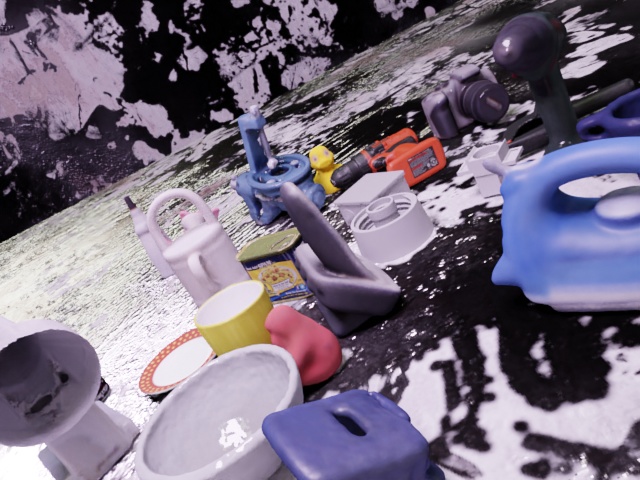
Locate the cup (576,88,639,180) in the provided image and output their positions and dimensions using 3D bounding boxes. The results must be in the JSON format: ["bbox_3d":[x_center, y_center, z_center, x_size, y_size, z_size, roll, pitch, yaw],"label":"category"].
[{"bbox_3d":[0.342,-0.102,0.607,0.117,0.095,0.092,-9,29,40],"label":"cup"}]

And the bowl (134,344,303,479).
[{"bbox_3d":[-0.079,0.178,0.526,0.167,0.075,0.167,-24,22,11],"label":"bowl"}]

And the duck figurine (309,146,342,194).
[{"bbox_3d":[0.010,-0.145,1.120,0.077,0.086,0.104,-29,22,0],"label":"duck figurine"}]

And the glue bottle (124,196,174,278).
[{"bbox_3d":[-0.333,-0.012,1.124,0.037,0.173,0.078,-26,22,8],"label":"glue bottle"}]

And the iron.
[{"bbox_3d":[0.264,-0.030,0.476,0.257,0.142,0.119,-9,29,40],"label":"iron"}]

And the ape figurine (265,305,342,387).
[{"bbox_3d":[-0.025,0.106,0.596,0.076,0.092,0.078,-18,24,25],"label":"ape figurine"}]

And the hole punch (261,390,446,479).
[{"bbox_3d":[0.022,0.155,0.430,0.101,0.091,0.108,-36,23,-16],"label":"hole punch"}]

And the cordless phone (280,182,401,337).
[{"bbox_3d":[0.006,0.002,0.662,0.094,0.185,0.147,-32,22,-8],"label":"cordless phone"}]

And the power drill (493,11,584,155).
[{"bbox_3d":[0.280,-0.184,0.709,0.075,0.209,0.230,-13,26,34],"label":"power drill"}]

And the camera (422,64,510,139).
[{"bbox_3d":[0.266,-0.253,1.027,0.143,0.101,0.136,-28,22,2],"label":"camera"}]

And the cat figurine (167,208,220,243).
[{"bbox_3d":[-0.233,-0.004,1.060,0.127,0.118,0.067,-23,23,15],"label":"cat figurine"}]

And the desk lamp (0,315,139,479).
[{"bbox_3d":[-0.302,0.172,0.623,0.202,0.214,0.118,-1,35,50],"label":"desk lamp"}]

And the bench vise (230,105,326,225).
[{"bbox_3d":[-0.113,-0.131,1.058,0.206,0.220,0.121,-16,25,29],"label":"bench vise"}]

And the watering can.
[{"bbox_3d":[-0.188,0.010,0.869,0.101,0.194,0.172,-37,23,-20],"label":"watering can"}]
